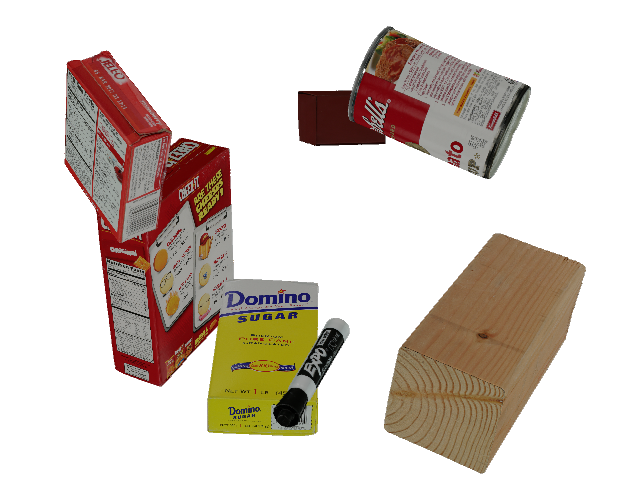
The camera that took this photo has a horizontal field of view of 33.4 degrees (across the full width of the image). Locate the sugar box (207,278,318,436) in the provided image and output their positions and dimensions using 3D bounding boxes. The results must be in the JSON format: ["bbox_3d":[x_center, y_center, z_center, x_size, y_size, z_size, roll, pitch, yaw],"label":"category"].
[{"bbox_3d":[-0.048,0.099,0.953,0.093,0.048,0.176,3,34,-2],"label":"sugar box"}]

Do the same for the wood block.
[{"bbox_3d":[0.143,0.087,0.901,0.091,0.090,0.205,22,35,21],"label":"wood block"}]

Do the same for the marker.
[{"bbox_3d":[-0.006,0.091,0.742,0.020,0.020,0.121,0,26,20],"label":"marker"}]

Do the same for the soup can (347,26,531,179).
[{"bbox_3d":[0.078,-0.090,0.703,0.102,0.068,0.068,25,6,13],"label":"soup can"}]

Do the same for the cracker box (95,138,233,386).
[{"bbox_3d":[-0.162,0.021,1.146,0.072,0.214,0.164,14,35,22],"label":"cracker box"}]

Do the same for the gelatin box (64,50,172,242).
[{"bbox_3d":[-0.121,-0.055,0.632,0.030,0.073,0.089,-23,-30,-31],"label":"gelatin box"}]

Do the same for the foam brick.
[{"bbox_3d":[0.022,-0.124,1.076,0.078,0.051,0.053,-3,13,-20],"label":"foam brick"}]
